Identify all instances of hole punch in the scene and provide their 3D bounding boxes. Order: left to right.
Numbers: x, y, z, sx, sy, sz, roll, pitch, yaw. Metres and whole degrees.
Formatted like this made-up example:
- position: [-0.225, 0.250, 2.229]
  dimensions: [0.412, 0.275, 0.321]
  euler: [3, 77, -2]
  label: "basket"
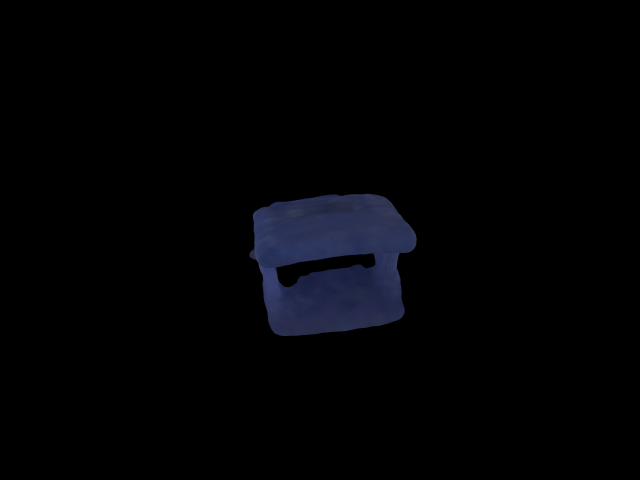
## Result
- position: [0.004, 0.001, 0.400]
  dimensions: [0.108, 0.091, 0.101]
  euler: [-7, 47, -6]
  label: "hole punch"
